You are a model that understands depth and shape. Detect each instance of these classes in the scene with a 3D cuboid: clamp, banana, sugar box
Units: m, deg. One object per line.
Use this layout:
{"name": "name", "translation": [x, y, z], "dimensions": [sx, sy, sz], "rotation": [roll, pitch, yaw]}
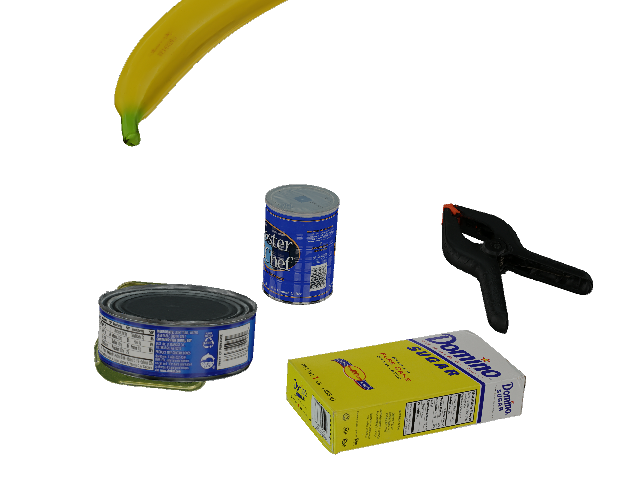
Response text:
{"name": "clamp", "translation": [0.186, 0.018, 1.068], "dimensions": [0.120, 0.039, 0.171], "rotation": [-11, 45, -22]}
{"name": "banana", "translation": [-0.069, -0.139, 0.702], "dimensions": [0.070, 0.197, 0.037], "rotation": [39, -12, 29]}
{"name": "sugar box", "translation": [0.070, 0.121, 0.880], "dimensions": [0.176, 0.048, 0.093], "rotation": [-10, 26, -23]}

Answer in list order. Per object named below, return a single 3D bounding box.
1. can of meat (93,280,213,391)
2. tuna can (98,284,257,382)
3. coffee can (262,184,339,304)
{"name": "can of meat", "translation": [-0.138, 0.082, 0.921], "dimensions": [0.102, 0.057, 0.084], "rotation": [5, 29, 3]}
{"name": "tuna can", "translation": [-0.078, 0.049, 0.583], "dimensions": [0.086, 0.034, 0.086], "rotation": [4, 10, -1]}
{"name": "coffee can", "translation": [-0.029, 0.005, 1.492], "dimensions": [0.103, 0.140, 0.103], "rotation": [3, 25, -2]}
